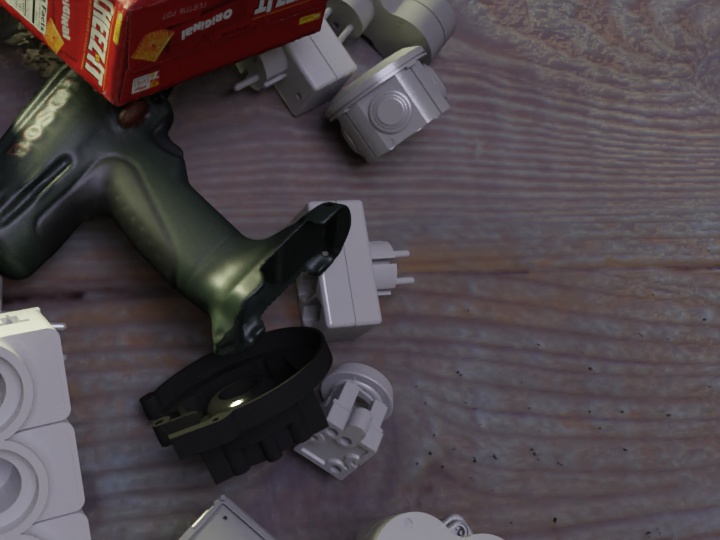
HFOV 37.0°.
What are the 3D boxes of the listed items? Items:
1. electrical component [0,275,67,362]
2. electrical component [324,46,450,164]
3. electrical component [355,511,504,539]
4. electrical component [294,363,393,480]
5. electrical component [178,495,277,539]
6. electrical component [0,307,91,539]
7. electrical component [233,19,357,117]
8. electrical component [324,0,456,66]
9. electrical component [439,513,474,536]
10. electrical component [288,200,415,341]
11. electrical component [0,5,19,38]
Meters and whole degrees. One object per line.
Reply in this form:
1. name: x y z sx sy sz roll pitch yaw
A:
1. electrical component: -0.208 0.041 0.612 0.079 0.043 0.077 1 74 -20
2. electrical component: 0.020 -0.112 0.732 0.080 0.080 0.051 -37 95 -27
3. electrical component: 0.070 0.174 0.601 0.138 0.074 0.052 21 67 -14
4. electrical component: -0.007 0.092 0.670 0.048 0.066 0.055 34 45 -9
5. electrical component: -0.064 0.186 0.605 0.096 0.061 0.061 38 62 12
6. electrical component: -0.194 0.105 0.555 0.089 0.062 0.150 -11 104 -24
7. electrical component: -0.060 -0.146 0.728 0.076 0.047 0.083 -33 88 -26
8. electrical component: -0.004 -0.189 0.760 0.138 0.052 0.073 39 64 -7
9. electrical component: 0.041 0.223 0.649 0.109 0.056 0.108 -32 87 -27
10. electrical component: 0.000 0.000 0.707 0.076 0.047 0.083 -4 75 -23
11. electrical component: -0.237 -0.155 0.653 0.048 0.066 0.055 35 45 -9
